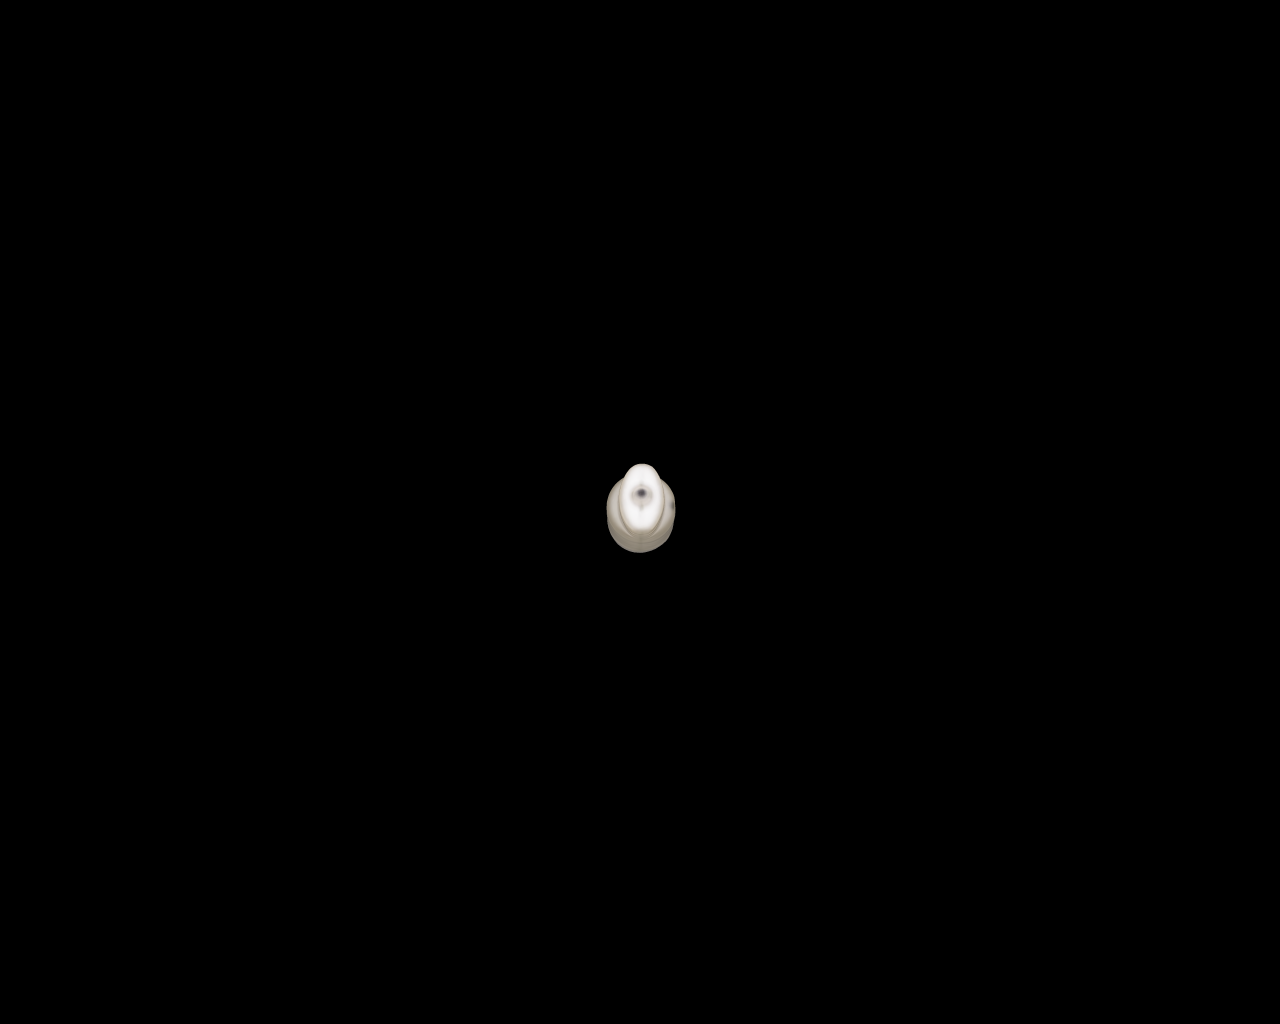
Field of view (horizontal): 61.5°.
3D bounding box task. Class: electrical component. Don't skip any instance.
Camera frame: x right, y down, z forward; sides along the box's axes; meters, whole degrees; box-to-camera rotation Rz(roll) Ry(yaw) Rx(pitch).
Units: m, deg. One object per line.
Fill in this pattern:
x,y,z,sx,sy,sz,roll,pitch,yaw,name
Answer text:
0.001,-0.003,0.650,0.043,0.043,0.081,0,-13,0,electrical component
